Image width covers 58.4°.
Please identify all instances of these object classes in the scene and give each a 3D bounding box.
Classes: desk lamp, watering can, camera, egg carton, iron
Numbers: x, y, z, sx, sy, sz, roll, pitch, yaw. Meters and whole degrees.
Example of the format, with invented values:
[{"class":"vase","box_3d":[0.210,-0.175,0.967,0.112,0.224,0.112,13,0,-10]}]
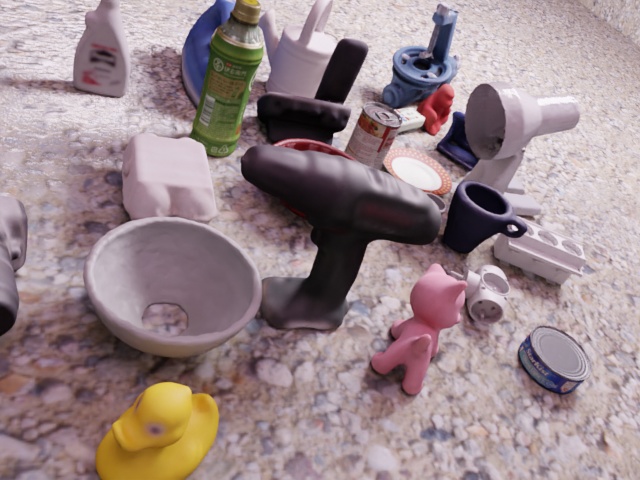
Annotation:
[{"class":"desk lamp","box_3d":[0.321,-0.155,0.958,0.204,0.213,0.117,2,43,-26]},{"class":"watering can","box_3d":[-0.030,-0.338,0.997,0.173,0.194,0.101,14,39,-13]},{"class":"camera","box_3d":[-0.324,0.019,0.494,0.144,0.101,0.136,-7,48,-35]},{"class":"egg carton","box_3d":[-0.186,-0.071,0.700,0.107,0.069,0.150,3,43,-25]},{"class":"iron","box_3d":[-0.156,-0.308,0.936,0.119,0.141,0.258,7,41,-22]}]

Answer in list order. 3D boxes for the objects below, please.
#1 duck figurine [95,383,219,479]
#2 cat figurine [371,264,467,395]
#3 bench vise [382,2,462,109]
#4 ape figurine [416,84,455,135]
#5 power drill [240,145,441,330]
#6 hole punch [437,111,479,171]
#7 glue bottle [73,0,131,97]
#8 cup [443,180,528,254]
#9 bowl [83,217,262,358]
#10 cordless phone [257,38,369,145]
[{"class":"duck figurine","box_3d":[-0.125,0.148,0.463,0.105,0.086,0.077,-19,55,-42]},{"class":"cat figurine","box_3d":[0.122,0.089,0.641,0.067,0.117,0.128,30,38,7]},{"class":"bench vise","box_3d":[0.226,-0.381,1.166,0.121,0.219,0.208,32,38,10]},{"class":"ape figurine","box_3d":[0.236,-0.267,1.142,0.078,0.092,0.076,-6,47,-33]},{"class":"power drill","box_3d":[0.006,0.002,0.605,0.230,0.208,0.075,3,42,-25]},{"class":"hole punch","box_3d":[0.292,-0.197,1.091,0.108,0.091,0.101,38,40,17]},{"class":"glue bottle","box_3d":[-0.302,-0.288,0.807,0.078,0.173,0.037,4,42,-25]},{"class":"cup","box_3d":[0.236,-0.020,0.850,0.117,0.095,0.092,32,38,9]},{"class":"bowl","box_3d":[-0.146,0.057,0.568,0.168,0.074,0.167,15,39,-12]},{"class":"cordless phone","box_3d":[-0.011,-0.243,0.903,0.148,0.185,0.094,3,43,-26]}]
